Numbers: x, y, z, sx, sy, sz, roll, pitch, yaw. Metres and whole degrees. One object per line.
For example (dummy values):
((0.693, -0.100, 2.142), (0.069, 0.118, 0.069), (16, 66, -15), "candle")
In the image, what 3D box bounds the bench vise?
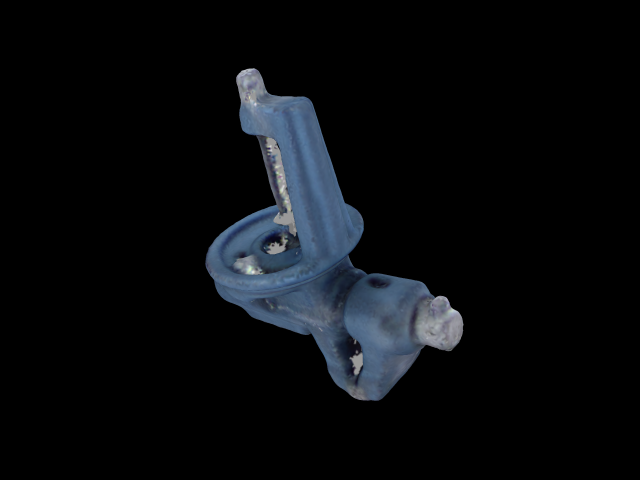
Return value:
((0.008, -0.006, 0.409), (0.207, 0.220, 0.121), (12, 41, 15), "bench vise")
